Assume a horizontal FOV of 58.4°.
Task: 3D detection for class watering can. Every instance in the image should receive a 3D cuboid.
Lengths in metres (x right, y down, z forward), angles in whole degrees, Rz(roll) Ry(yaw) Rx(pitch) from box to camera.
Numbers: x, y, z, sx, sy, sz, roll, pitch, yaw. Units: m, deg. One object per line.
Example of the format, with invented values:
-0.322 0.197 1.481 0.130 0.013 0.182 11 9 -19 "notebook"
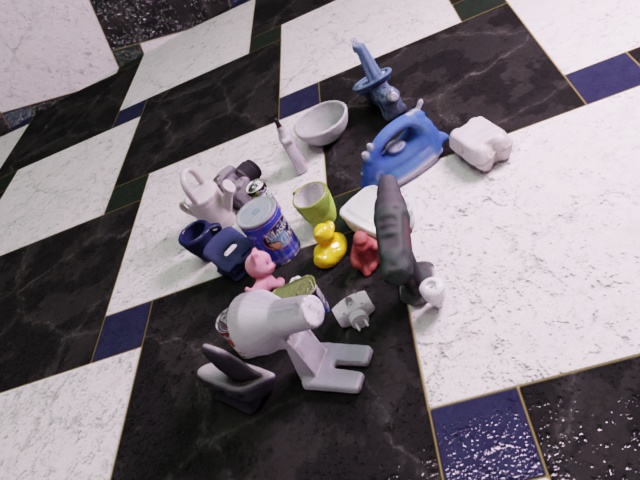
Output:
-0.304 -0.116 1.536 0.173 0.195 0.100 -27 39 4 "watering can"

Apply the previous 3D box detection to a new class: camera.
-0.224 -0.167 1.613 0.142 0.101 0.137 21 61 44 "camera"

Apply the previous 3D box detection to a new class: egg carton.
0.369 -0.224 1.327 0.107 0.070 0.150 -32 39 -2 "egg carton"

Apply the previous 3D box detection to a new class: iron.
0.179 -0.220 1.385 0.258 0.142 0.118 -38 40 -9 "iron"

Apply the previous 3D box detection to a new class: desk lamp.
-0.038 0.175 1.043 0.202 0.214 0.118 -4 46 29 "desk lamp"

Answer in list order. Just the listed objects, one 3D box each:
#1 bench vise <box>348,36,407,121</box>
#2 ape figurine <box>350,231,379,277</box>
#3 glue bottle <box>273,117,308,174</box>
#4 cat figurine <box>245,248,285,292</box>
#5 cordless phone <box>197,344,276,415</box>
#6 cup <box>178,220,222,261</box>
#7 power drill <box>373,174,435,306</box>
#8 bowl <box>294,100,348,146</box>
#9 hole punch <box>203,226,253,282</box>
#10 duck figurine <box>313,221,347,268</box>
0.162 -0.454 1.582 0.121 0.220 0.206 -43 41 -15 "bench vise"
0.095 0.019 1.222 0.077 0.092 0.076 -20 40 13 "ape figurine"
-0.086 -0.265 1.574 0.037 0.174 0.078 -27 39 4 "glue bottle"
-0.137 0.080 1.282 0.067 0.118 0.128 -6 45 27 "cat figurine"
-0.183 0.239 1.089 0.147 0.186 0.094 5 51 36 "cordless phone"
-0.292 0.004 1.479 0.117 0.095 0.091 -21 40 11 "cup"
0.157 0.016 1.094 0.075 0.209 0.229 -15 41 18 "power drill"
0.013 -0.325 1.653 0.167 0.075 0.167 -17 41 16 "bowl"
-0.213 0.031 1.404 0.100 0.091 0.109 19 60 43 "hole punch"
0.012 0.005 1.295 0.077 0.086 0.105 4 50 35 "duck figurine"
